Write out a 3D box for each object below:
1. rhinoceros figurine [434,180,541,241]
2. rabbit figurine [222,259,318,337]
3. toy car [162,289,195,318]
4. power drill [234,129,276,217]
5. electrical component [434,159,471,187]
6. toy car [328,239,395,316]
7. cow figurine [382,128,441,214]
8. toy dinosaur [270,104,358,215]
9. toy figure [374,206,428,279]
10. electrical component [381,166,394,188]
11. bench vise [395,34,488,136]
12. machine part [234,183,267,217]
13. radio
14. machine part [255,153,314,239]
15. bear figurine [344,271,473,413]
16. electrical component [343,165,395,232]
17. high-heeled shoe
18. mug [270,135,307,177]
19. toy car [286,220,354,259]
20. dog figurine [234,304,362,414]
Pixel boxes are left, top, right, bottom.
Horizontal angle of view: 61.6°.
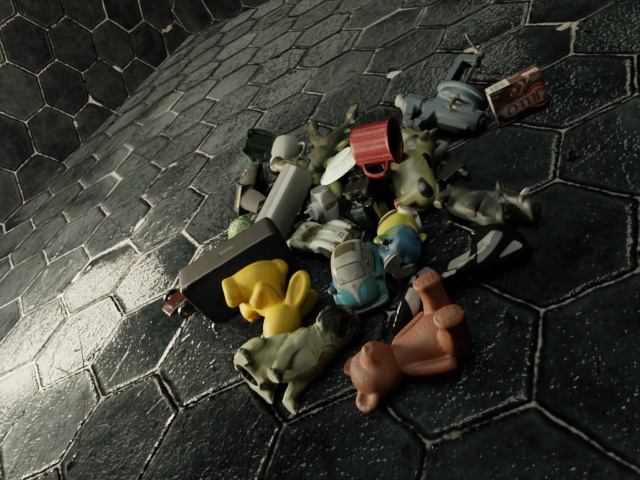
[{"bbox_3d":[0.296,-0.056,0.959,0.112,0.073,0.191,-38,31,-26],"label":"rhinoceros figurine"},{"bbox_3d":[-0.082,0.127,1.026,0.162,0.121,0.173,-26,48,-6],"label":"rabbit figurine"},{"bbox_3d":[-0.270,0.104,1.232,0.089,0.053,0.202,27,62,40],"label":"toy car"},{"bbox_3d":[-0.174,-0.192,1.407,0.207,0.086,0.232,120,162,-49],"label":"power drill"},{"bbox_3d":[0.268,-0.137,1.116,0.063,0.021,0.094,-39,35,-7],"label":"electrical component"},{"bbox_3d":[0.067,0.052,0.978,0.109,0.102,0.162,-20,39,18],"label":"toy car"},{"bbox_3d":[0.196,-0.148,1.096,0.127,0.085,0.195,-18,60,12],"label":"cow figurine"},{"bbox_3d":[-0.030,-0.149,1.305,0.199,0.105,0.471,24,75,47],"label":"toy dinosaur"},{"bbox_3d":[0.141,0.001,0.978,0.089,0.082,0.180,-13,30,21],"label":"toy figure"},{"bbox_3d":[0.167,-0.151,1.199,0.078,0.045,0.102,-21,32,-21],"label":"electrical component"},{"bbox_3d":[0.297,-0.338,1.234,0.224,0.128,0.240,22,80,42],"label":"bench vise"},{"bbox_3d":[-0.164,-0.090,1.280,0.139,0.039,0.084,20,101,51],"label":"machine part"},{"bbox_3d":[-0.165,0.068,1.120,0.230,0.131,0.073,-31,34,5],"label":"radio"},{"bbox_3d":[-0.080,-0.080,1.189,0.079,0.079,0.243,12,71,46],"label":"machine part"},{"bbox_3d":[0.118,0.155,0.792,0.196,0.131,0.120,-23,33,4],"label":"bear figurine"},{"bbox_3d":[0.102,-0.085,1.106,0.058,0.114,0.134,-13,37,30],"label":"electrical component"},{"bbox_3d":[0.230,0.074,0.875,0.145,0.086,0.248,28,83,19],"label":"high-heeled shoe"},{"bbox_3d":[-0.086,-0.222,1.466,0.110,0.080,0.107,-6,54,28],"label":"mug"},{"bbox_3d":[-0.002,-0.003,1.117,0.073,0.056,0.202,-50,23,-22],"label":"toy car"},{"bbox_3d":[-0.039,0.178,0.925,0.173,0.121,0.190,20,49,36],"label":"dog figurine"}]
